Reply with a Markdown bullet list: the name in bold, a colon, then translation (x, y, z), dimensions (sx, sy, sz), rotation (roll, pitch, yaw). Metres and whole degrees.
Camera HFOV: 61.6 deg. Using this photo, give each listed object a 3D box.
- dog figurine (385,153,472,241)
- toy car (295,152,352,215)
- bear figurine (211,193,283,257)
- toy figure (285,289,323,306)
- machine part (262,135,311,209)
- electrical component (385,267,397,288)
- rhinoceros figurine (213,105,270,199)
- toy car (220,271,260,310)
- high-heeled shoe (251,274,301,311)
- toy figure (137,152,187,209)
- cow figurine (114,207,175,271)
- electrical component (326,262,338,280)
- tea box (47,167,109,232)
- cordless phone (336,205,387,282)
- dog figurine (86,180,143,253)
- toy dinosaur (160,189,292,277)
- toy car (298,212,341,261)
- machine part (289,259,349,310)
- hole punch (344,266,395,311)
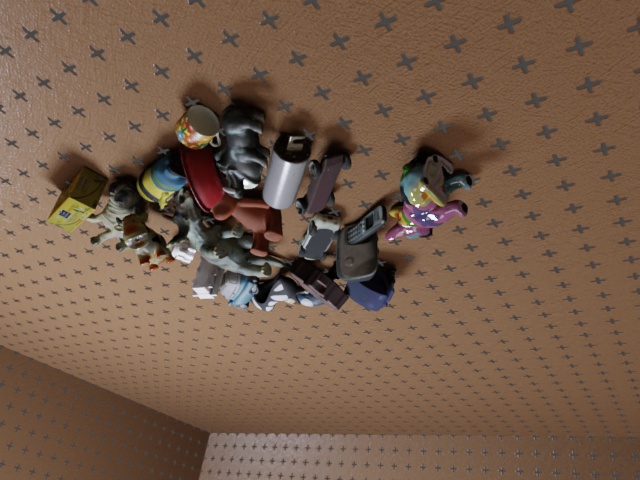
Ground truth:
- **dog figurine**: translation (0.200, -0.076, 1.138), dimensions (0.191, 0.108, 0.219), rotation (27, 147, -27)
- **toy car**: translation (0.003, -0.123, 1.145), dimensions (0.089, 0.053, 0.202), rotation (-16, 154, -22)
- **bear figurine**: translation (-0.190, -0.060, 1.249), dimensions (0.196, 0.132, 0.120), rotation (19, 142, -26)
- **toy figure**: translation (-0.061, 0.170, 1.646), dimensions (0.155, 0.058, 0.064), rotation (2, 109, 15)
- **machine part**: translation (-0.074, -0.140, 1.134), dimensions (0.079, 0.079, 0.243), rotation (14, 149, -7)
- **electrical component**: translation (0.190, 0.116, 1.480), dimensions (0.021, 0.063, 0.094), rotation (14, 148, -5)
- **rhinoceros figurine**: translation (-0.155, -0.169, 1.057), dimensions (0.112, 0.073, 0.190), rotation (2, 126, -4)
- **toy car**: translation (-0.241, 0.131, 1.572), dimensions (0.103, 0.109, 0.161), rotation (12, 146, -23)
- **high-heeled shoe**: translation (-0.162, 0.142, 1.585), dimensions (0.249, 0.086, 0.145), rotation (3, 145, 34)
- **toy figure**: translation (-0.349, -0.142, 1.205), dimensions (0.089, 0.082, 0.180), rotation (42, 146, -14)
- **cow figurine**: translation (-0.430, -0.001, 1.318), dimensions (0.085, 0.127, 0.195), rotation (-29, 170, -6)
- **electrical component**: translation (0.063, 0.078, 1.456), dimensions (0.045, 0.078, 0.102), rotation (46, 132, -10)
- **tea box**: translation (-0.600, -0.096, 1.327), dimensions (0.068, 0.098, 0.170), rotation (30, 141, -30)
- **cordless phone**: translation (0.112, 0.011, 1.254), dimensions (0.089, 0.146, 0.184), rotation (12, 152, -20)
- **dog figurine**: translation (-0.475, -0.067, 1.356), dimensions (0.190, 0.121, 0.172), rotation (-36, 164, 27)
- **toy dinosaur**: translation (-0.250, 0.021, 1.412), dimensions (0.192, 0.131, 0.404), rotation (7, 159, 35)
- **toy car**: translation (-0.003, -0.004, 1.352), dimensions (0.073, 0.056, 0.201), rotation (10, 150, -12)
- **machine part**: translation (-0.005, 0.126, 1.483), dimensions (0.179, 0.056, 0.179), rotation (37, 171, 7)
- **hole punch**: translation (0.132, 0.133, 1.448), dimensions (0.092, 0.116, 0.142), rotation (-25, 155, -26)
